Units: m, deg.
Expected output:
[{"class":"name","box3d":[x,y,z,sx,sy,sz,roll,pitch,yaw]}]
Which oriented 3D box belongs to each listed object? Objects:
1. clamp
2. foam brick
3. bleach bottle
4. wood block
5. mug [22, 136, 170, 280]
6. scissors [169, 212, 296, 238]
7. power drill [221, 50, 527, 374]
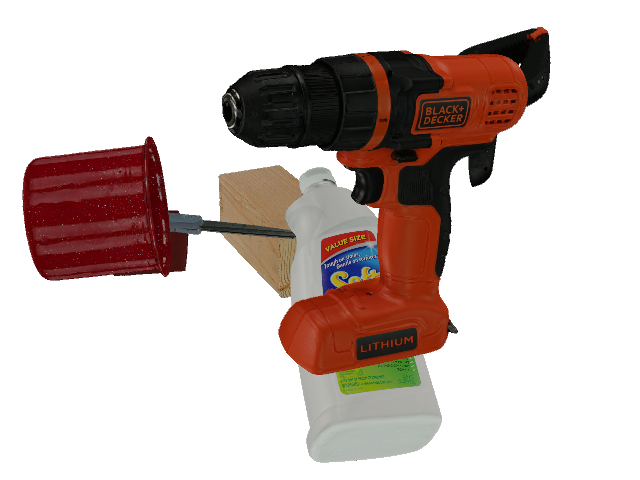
[{"class":"clamp","box3d":[0.141,-0.124,0.938,0.209,0.036,0.165,-33,44,-22]},{"class":"foam brick","box3d":[-0.182,0.002,1.125,0.078,0.051,0.053,-4,23,-17]},{"class":"bleach bottle","box3d":[0.015,0.046,0.846,0.102,0.251,0.068,-2,-36,-19]},{"class":"wood block","box3d":[-0.050,-0.016,1.335,0.090,0.090,0.206,-10,26,-23]},{"class":"mug","box3d":[-0.146,-0.017,0.713,0.081,0.093,0.117,-6,-1,-1]},{"class":"scissors","box3d":[-0.125,-0.009,0.908,0.202,0.016,0.096,12,24,14]},{"class":"power drill","box3d":[0.024,-0.016,0.609,0.184,0.188,0.057,-7,32,-27]}]
